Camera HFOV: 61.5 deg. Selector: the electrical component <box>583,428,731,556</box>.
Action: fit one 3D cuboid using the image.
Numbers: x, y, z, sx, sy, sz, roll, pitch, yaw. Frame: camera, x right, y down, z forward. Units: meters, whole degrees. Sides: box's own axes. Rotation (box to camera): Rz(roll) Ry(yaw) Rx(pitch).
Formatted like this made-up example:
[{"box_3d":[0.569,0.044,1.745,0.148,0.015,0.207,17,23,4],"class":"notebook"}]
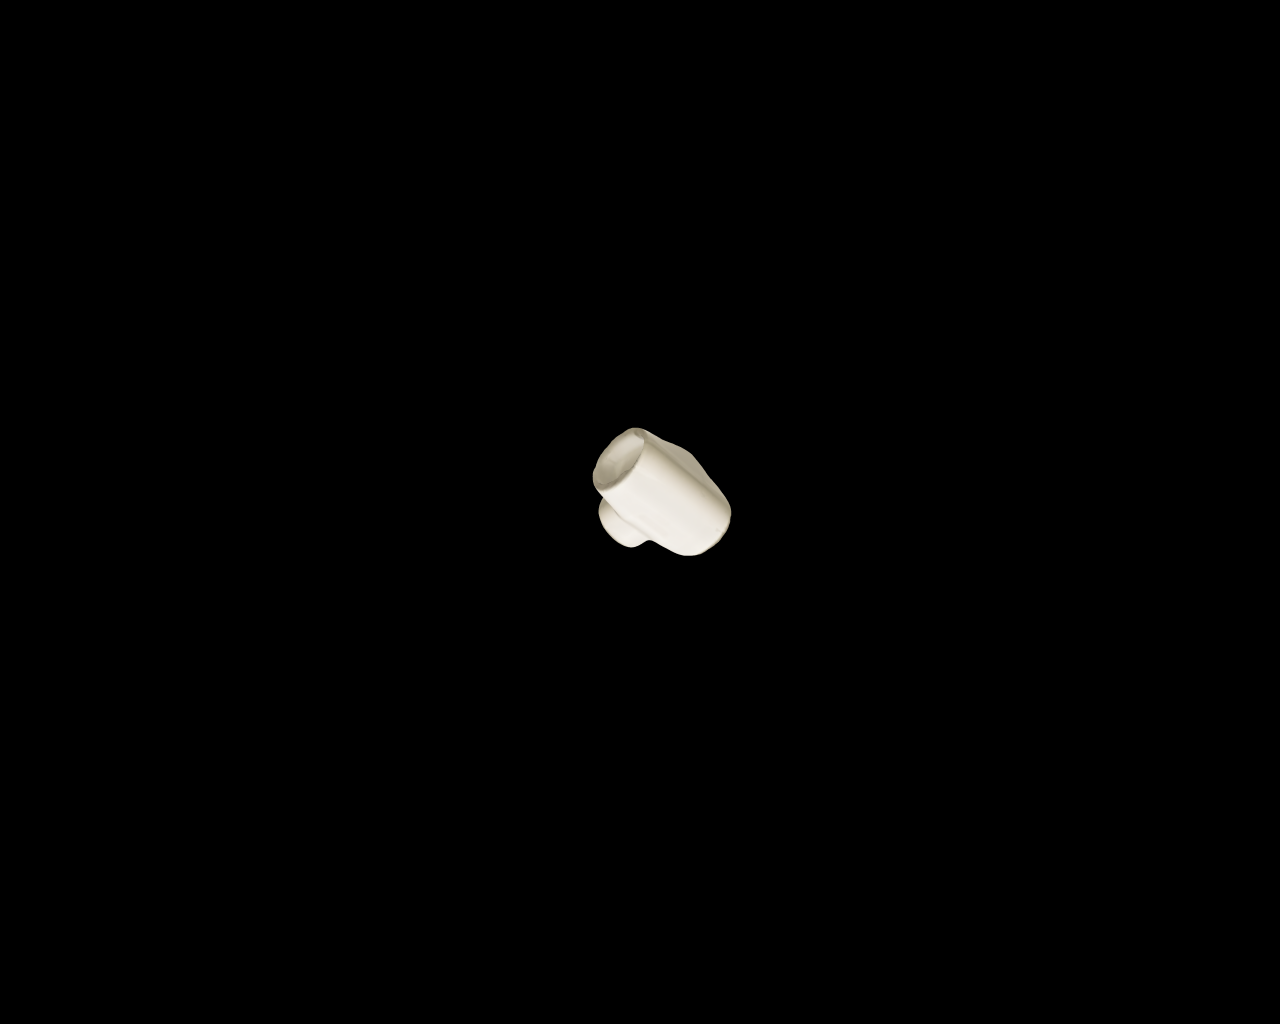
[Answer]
[{"box_3d":[0.001,-0.003,0.650,0.079,0.043,0.077,-33,-54,29],"class":"electrical component"}]
